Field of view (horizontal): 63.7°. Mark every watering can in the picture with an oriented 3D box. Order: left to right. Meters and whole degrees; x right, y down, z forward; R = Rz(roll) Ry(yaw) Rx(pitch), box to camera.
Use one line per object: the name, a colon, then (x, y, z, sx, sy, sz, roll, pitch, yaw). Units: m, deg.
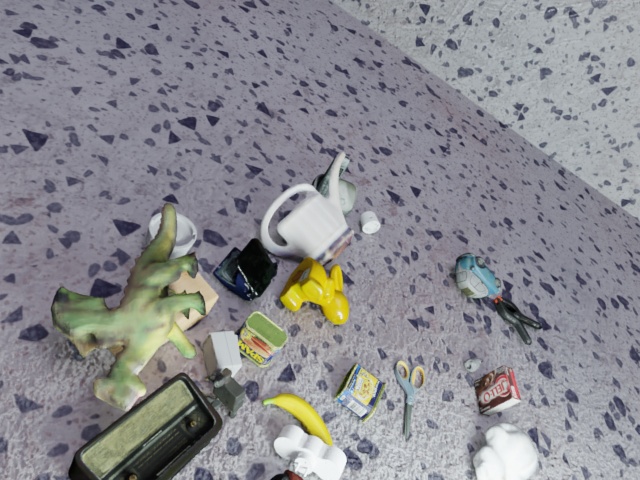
watering can: (0.004, -0.070, 1.384, 0.351, 0.103, 0.224, -43, 90, -18)

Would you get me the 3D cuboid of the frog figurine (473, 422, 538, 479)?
frog figurine: (0.422, 0.500, 1.191, 0.159, 0.121, 0.139, 9, 65, -45)

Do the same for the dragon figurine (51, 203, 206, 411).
dragon figurine: (-0.343, 0.102, 0.917, 0.243, 0.119, 0.419, -3, 53, -28)
